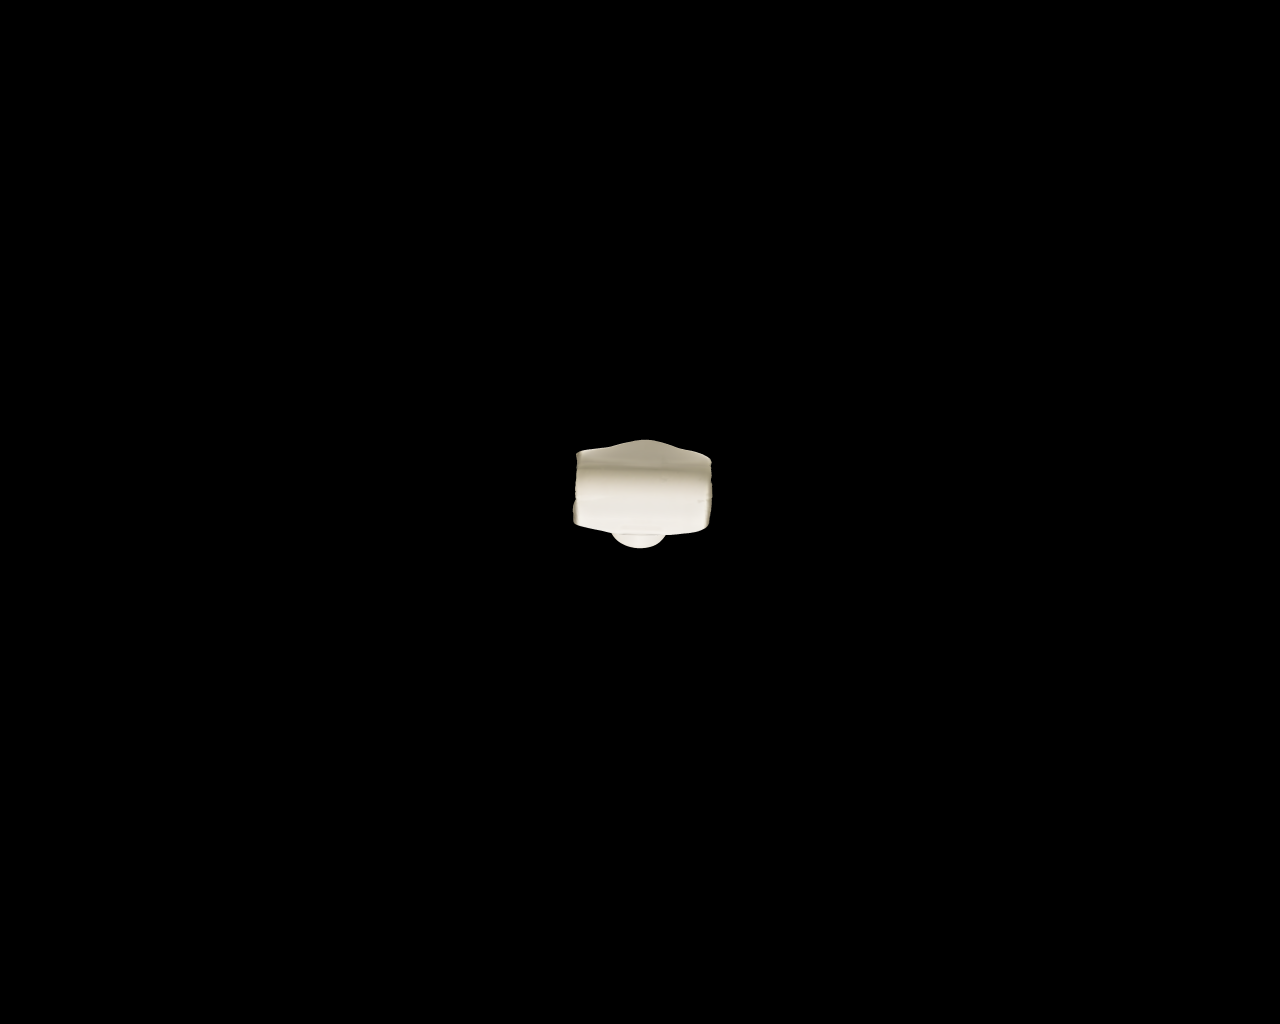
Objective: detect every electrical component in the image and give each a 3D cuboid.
[{"bbox_3d":[0.001,-0.003,0.650,0.077,0.043,0.079,2,-35,-2],"label":"electrical component"}]
